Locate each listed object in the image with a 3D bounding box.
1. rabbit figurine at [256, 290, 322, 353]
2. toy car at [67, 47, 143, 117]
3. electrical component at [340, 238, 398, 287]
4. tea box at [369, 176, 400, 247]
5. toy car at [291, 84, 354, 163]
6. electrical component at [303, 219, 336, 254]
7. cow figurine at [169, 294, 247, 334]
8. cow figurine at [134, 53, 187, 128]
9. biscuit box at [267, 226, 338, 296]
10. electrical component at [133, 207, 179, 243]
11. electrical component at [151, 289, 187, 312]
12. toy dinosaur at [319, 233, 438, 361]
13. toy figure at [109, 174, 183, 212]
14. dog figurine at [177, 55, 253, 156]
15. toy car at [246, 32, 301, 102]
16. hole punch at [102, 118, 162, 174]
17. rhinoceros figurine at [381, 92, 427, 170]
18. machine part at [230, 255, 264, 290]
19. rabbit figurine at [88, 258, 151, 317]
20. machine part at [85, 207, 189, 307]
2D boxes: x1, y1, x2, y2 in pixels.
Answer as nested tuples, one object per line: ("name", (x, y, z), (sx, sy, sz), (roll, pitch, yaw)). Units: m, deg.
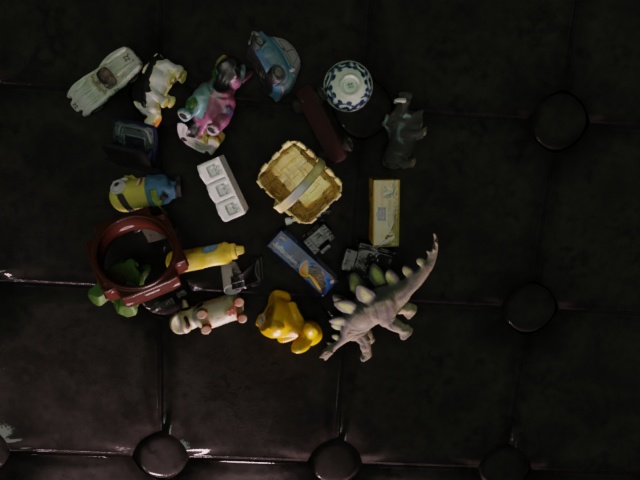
("rabbit figurine", (-0.060, 0.222, 1.397), (0.173, 0.162, 0.122), (31, 88, -26))
("toy car", (-0.513, -0.377, 1.281), (0.202, 0.056, 0.073), (-37, 101, 6))
("electrical component", (0.123, 0.061, 1.400), (0.134, 0.058, 0.114), (13, 100, -5))
("tea box", (0.160, -0.074, 1.350), (0.068, 0.098, 0.169), (-3, 101, -2))
("toy car", (0.006, -0.284, 1.321), (0.089, 0.053, 0.202), (-24, 102, 24))
("electrical component", (-0.003, -0.004, 1.350), (0.075, 0.119, 0.047), (-40, 101, 9))
("cow figurine", (-0.294, 0.189, 1.394), (0.195, 0.127, 0.085), (-17, 104, -12))
("cow figurine", (-0.396, -0.355, 1.284), (0.098, 0.068, 0.167), (30, 97, -2))
("biscuit box", (-0.046, 0.053, 1.391), (0.202, 0.059, 0.063), (42, 98, -10))
("electrical component", (-0.422, -0.039, 1.369), (0.102, 0.045, 0.078), (-19, 131, 5))
("electrical component", (-0.393, 0.158, 1.401), (0.094, 0.063, 0.021), (-24, 103, 3))
("toy dinosaur", (0.151, 0.164, 1.354), (0.198, 0.105, 0.471), (40, 115, -18))
("toy figure", (-0.431, -0.116, 1.331), (0.180, 0.082, 0.089), (-4, 103, -3))
("dog figurine", (-0.244, -0.334, 1.282), (0.108, 0.191, 0.219), (27, 66, -5))
("toy car", (-0.102, -0.418, 1.271), (0.103, 0.109, 0.161), (-28, 91, -18))
("hole punch", (-0.451, -0.226, 1.298), (0.142, 0.115, 0.092), (10, 71, -4))
("rhinoceros figurine", (0.205, -0.267, 1.326), (0.112, 0.073, 0.190), (12, 104, 6))
("machine part", (-0.178, 0.088, 1.358), (0.039, 0.139, 0.084), (11, 105, 19))
("rabbit figurine", (-0.499, 0.123, 1.357), (0.121, 0.170, 0.159), (14, 61, -7))
("machine part", (-0.426, 0.038, 1.257), (0.201, 0.087, 0.201), (-22, 73, -16))
